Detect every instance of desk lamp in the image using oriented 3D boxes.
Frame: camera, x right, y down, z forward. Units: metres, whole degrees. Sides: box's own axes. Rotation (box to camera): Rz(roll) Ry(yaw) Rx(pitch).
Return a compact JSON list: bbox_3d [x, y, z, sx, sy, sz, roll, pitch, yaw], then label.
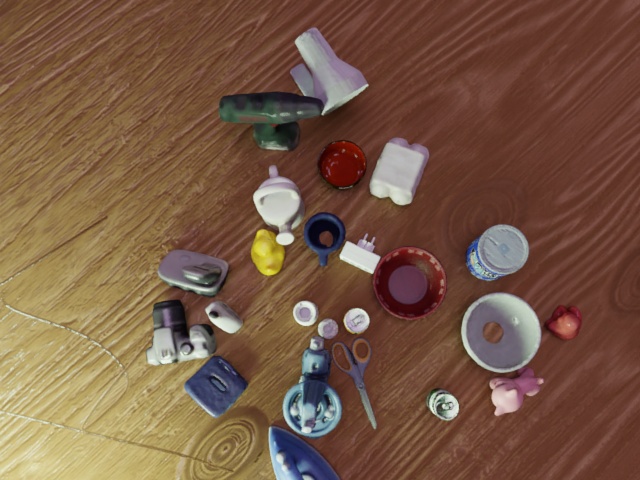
[{"bbox_3d":[0.010,-0.363,1.278,0.118,0.213,0.203,-33,80,-3],"label":"desk lamp"}]

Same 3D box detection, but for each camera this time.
[{"bbox_3d":[-0.312,0.199,1.252,0.143,0.101,0.137,-11,80,1],"label":"camera"}]

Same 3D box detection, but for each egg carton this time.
[{"bbox_3d":[0.180,-0.158,1.308,0.107,0.069,0.150,20,82,6],"label":"egg carton"}]

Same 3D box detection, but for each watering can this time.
[{"bbox_3d":[-0.086,-0.079,1.243,0.101,0.194,0.173,-33,80,-3],"label":"watering can"}]

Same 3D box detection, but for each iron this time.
[{"bbox_3d":[-0.035,0.499,1.169,0.118,0.141,0.258,-37,81,-4],"label":"iron"}]

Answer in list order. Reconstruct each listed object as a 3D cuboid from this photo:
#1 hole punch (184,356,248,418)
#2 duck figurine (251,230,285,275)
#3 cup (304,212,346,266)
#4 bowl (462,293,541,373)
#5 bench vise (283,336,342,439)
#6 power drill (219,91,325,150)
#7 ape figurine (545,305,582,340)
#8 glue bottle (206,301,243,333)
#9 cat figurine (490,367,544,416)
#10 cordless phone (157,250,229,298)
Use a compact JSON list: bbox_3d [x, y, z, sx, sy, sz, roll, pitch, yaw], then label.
[{"bbox_3d":[-0.223,0.313,1.234,0.108,0.091,0.101,41,84,8],"label":"hole punch"},{"bbox_3d":[-0.120,0.025,1.282,0.077,0.086,0.104,-10,80,1],"label":"duck figurine"},{"bbox_3d":[0.012,0.005,1.275,0.091,0.095,0.118,1,80,3],"label":"cup"},{"bbox_3d":[0.383,0.199,1.236,0.167,0.075,0.167,0,80,2],"label":"bowl"},{"bbox_3d":[-0.025,0.307,1.161,0.121,0.220,0.207,-14,80,0],"label":"bench vise"},{"bbox_3d":[-0.099,-0.269,1.269,0.229,0.208,0.076,4,80,3],"label":"power drill"},{"bbox_3d":[0.528,0.177,1.225,0.078,0.092,0.076,-13,80,0],"label":"ape figurine"},{"bbox_3d":[-0.212,0.161,1.218,0.037,0.173,0.078,-44,81,-5],"label":"glue bottle"},{"bbox_3d":[0.407,0.315,1.193,0.128,0.118,0.067,-24,80,-2],"label":"cat figurine"},{"bbox_3d":[-0.283,0.064,1.232,0.147,0.185,0.094,11,81,5],"label":"cordless phone"}]
